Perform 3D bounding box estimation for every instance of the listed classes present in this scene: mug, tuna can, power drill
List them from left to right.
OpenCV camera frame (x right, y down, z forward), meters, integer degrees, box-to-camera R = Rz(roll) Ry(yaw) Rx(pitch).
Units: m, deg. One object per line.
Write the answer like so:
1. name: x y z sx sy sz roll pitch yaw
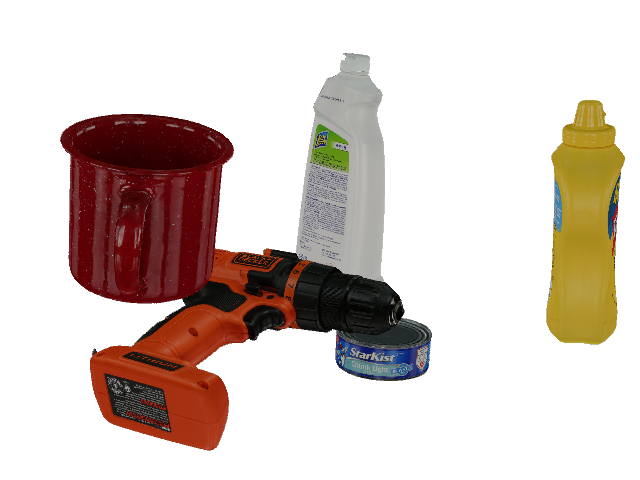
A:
1. mug: -0.097 -0.012 0.584 0.093 0.081 0.117 5 24 -6
2. power drill: -0.055 0.070 0.755 0.185 0.057 0.187 7 29 29
3. tuna can: 0.056 0.096 0.954 0.086 0.034 0.086 3 14 -1

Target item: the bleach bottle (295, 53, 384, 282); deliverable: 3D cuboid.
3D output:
1. bleach bottle: 0.031 -0.072 1.145 0.103 0.251 0.067 18 18 38

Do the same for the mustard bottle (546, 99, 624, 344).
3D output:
1. mustard bottle: 0.216 -0.019 0.872 0.058 0.192 0.096 3 18 16
